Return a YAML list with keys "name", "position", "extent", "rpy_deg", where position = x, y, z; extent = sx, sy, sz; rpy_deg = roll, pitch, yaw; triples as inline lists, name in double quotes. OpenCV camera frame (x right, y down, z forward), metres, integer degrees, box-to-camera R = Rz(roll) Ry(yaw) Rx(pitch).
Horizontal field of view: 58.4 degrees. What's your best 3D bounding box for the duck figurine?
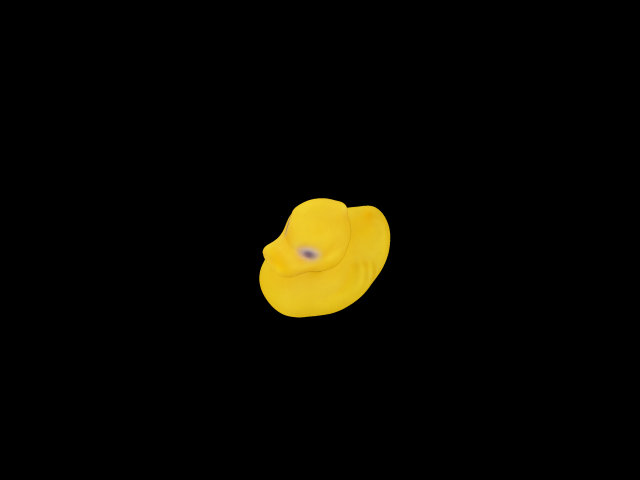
- name: "duck figurine"
  position: [0.004, 0.001, 0.400]
  extent: [0.105, 0.086, 0.077]
  rpy_deg: [-30, 67, -14]
